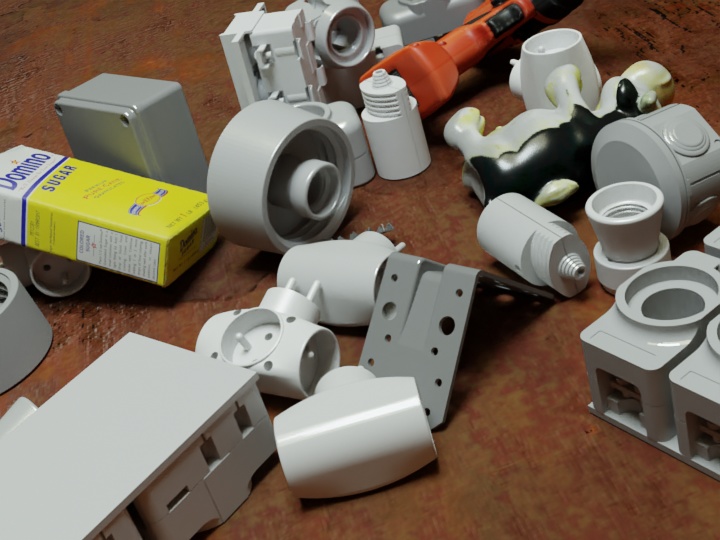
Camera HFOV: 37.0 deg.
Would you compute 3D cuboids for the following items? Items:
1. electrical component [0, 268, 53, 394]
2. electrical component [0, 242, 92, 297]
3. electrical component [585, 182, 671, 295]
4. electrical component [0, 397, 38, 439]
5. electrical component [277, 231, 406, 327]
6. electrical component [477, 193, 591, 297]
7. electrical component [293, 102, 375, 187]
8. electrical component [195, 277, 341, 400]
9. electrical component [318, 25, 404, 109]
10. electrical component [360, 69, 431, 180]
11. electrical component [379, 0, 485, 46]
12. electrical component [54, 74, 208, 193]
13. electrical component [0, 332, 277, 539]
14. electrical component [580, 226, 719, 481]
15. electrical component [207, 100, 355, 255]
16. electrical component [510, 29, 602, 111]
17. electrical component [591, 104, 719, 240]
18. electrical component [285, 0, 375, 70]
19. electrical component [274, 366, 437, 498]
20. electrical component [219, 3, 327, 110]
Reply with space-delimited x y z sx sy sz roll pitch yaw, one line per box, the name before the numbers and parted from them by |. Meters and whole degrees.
electrical component | -0.278 0.041 0.748 0.108 0.060 0.108 -12 32 8
electrical component | -0.251 -0.009 0.827 0.079 0.044 0.077 -22 32 -8
electrical component | 0.159 -0.018 0.635 0.045 0.055 0.045 -12 32 8
electrical component | -0.210 0.111 0.628 0.065 0.044 0.044 -41 39 -26
electrical component | 0.000 0.000 0.696 0.077 0.043 0.079 5 30 36
electrical component | 0.112 -0.014 0.663 0.043 0.043 0.081 -27 33 -15
electrical component | -0.043 -0.092 0.843 0.095 0.059 0.053 -18 32 -1
electrical component | -0.049 0.037 0.651 0.077 0.044 0.079 6 56 32
electrical component | -0.001 -0.181 0.967 0.089 0.050 0.055 -13 33 6
electrical component | 0.024 -0.115 0.824 0.043 0.081 0.043 -13 32 8
electrical component | 0.069 -0.234 1.007 0.095 0.059 0.053 -17 32 1
electrical component | -0.181 -0.097 0.870 0.109 0.108 0.056 14 41 40
electrical component | -0.142 0.121 0.560 0.105 0.060 0.186 12 42 38
electrical component | 0.215 0.019 0.547 0.186 0.060 0.105 -33 35 -24
electrical component | -0.048 -0.061 0.757 0.060 0.108 0.108 18 46 35
electrical component | 0.140 -0.141 0.813 0.044 0.077 0.079 -29 33 -18
electrical component | 0.186 -0.060 0.667 0.051 0.080 0.080 -24 32 -21
electrical component | -0.024 -0.202 0.910 0.078 0.058 0.057 -35 38 -21
electrical component | -0.004 0.078 0.578 0.077 0.043 0.079 -16 32 2
electrical component | -0.063 -0.147 0.879 0.063 0.121 0.078 -4 34 16
